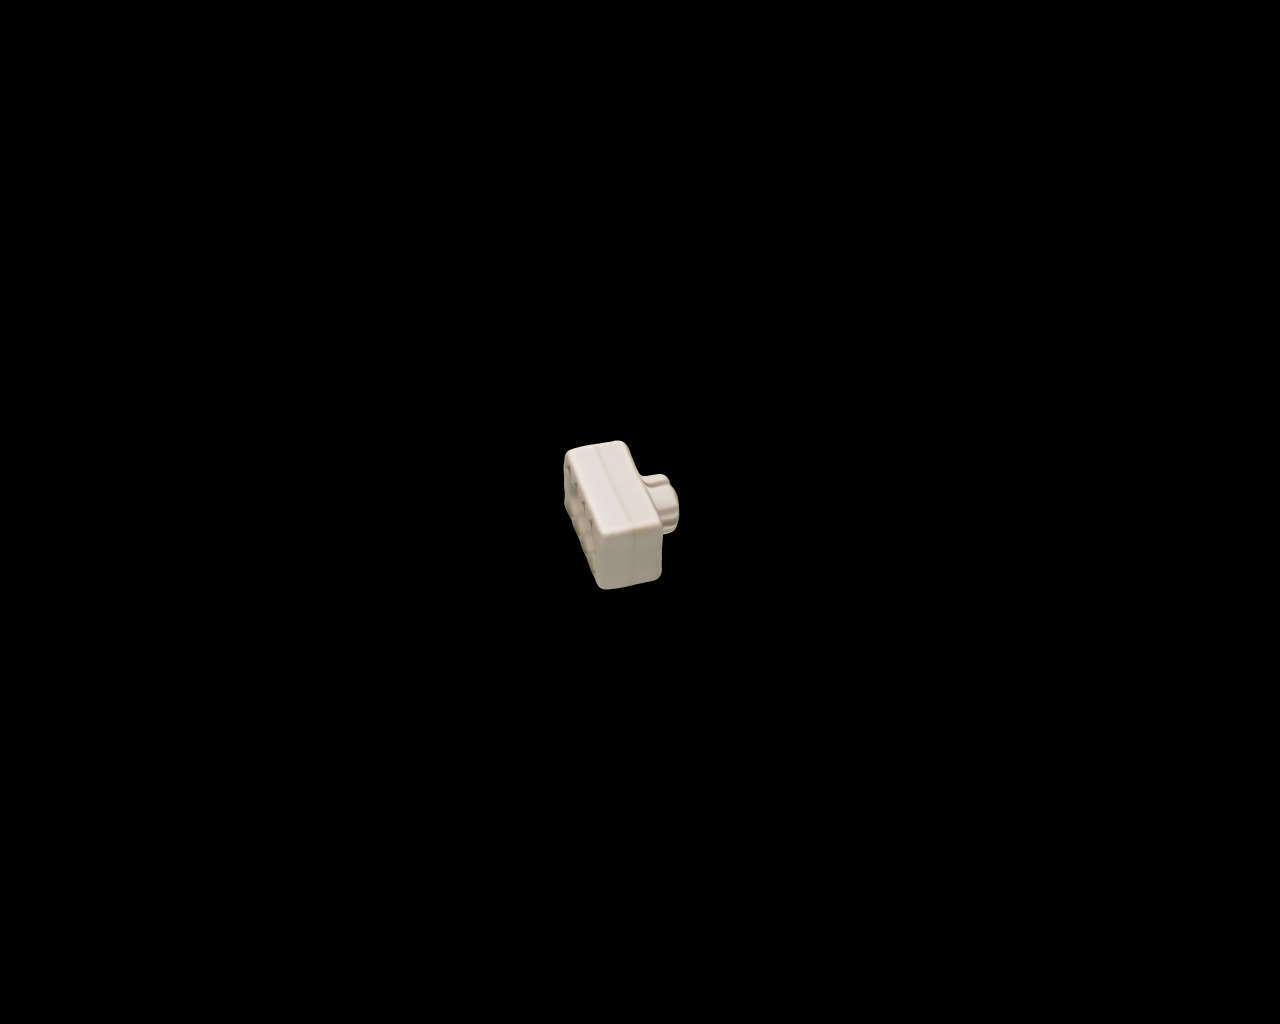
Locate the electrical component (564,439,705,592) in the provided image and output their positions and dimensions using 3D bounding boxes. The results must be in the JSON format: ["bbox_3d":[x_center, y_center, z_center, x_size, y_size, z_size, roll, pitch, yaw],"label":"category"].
[{"bbox_3d":[0.001,-0.003,0.650,0.076,0.047,0.083,-11,43,-12],"label":"electrical component"}]
